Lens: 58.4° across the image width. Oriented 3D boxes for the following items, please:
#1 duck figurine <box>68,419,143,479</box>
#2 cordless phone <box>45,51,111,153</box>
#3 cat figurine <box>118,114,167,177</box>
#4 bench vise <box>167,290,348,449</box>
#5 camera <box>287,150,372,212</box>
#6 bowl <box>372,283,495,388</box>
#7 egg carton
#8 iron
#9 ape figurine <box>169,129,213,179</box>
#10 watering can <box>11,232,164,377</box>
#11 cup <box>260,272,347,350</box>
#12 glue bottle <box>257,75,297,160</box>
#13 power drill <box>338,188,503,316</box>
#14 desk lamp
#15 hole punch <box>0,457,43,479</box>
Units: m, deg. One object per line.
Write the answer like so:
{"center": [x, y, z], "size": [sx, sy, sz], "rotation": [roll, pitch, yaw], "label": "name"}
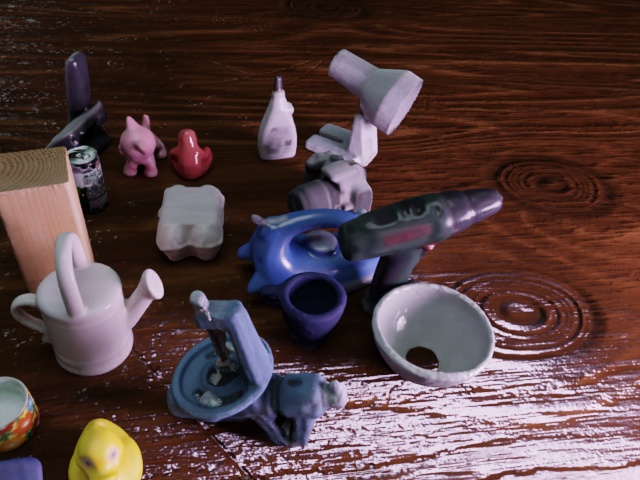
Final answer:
{"center": [-0.238, 0.234, 0.624], "size": [0.078, 0.086, 0.104], "rotation": [-13, 45, -21], "label": "duck figurine"}
{"center": [-0.461, -0.241, 1.054], "size": [0.094, 0.185, 0.147], "rotation": [8, 41, 2], "label": "cordless phone"}
{"center": [-0.330, -0.181, 1.055], "size": [0.067, 0.118, 0.127], "rotation": [4, 41, -3], "label": "cat figurine"}
{"center": [-0.074, 0.138, 0.653], "size": [0.207, 0.220, 0.121], "rotation": [-3, 42, -11], "label": "bench vise"}
{"center": [0.005, -0.094, 1.015], "size": [0.137, 0.101, 0.142], "rotation": [-21, 48, -27], "label": "camera"}
{"center": [0.149, 0.142, 0.788], "size": [0.167, 0.075, 0.167], "rotation": [4, 41, -3], "label": "bowl"}
{"center": [-0.211, -0.032, 0.940], "size": [0.107, 0.069, 0.150], "rotation": [-1, 42, -8], "label": "egg carton"}
{"center": [0.008, 0.003, 0.875], "size": [0.259, 0.141, 0.118], "rotation": [-9, 44, -17], "label": "iron"}
{"center": [-0.243, -0.166, 1.070], "size": [0.078, 0.092, 0.076], "rotation": [7, 41, 1], "label": "ape figurine"}
{"center": [-0.291, 0.071, 0.719], "size": [0.173, 0.194, 0.100], "rotation": [-21, 48, -27], "label": "watering can"}
{"center": [-0.026, 0.104, 0.792], "size": [0.117, 0.095, 0.091], "rotation": [9, 41, 3], "label": "cup"}
{"center": [-0.082, -0.237, 1.110], "size": [0.078, 0.173, 0.037], "rotation": [-9, 43, -16], "label": "glue bottle"}
{"center": [0.134, 0.021, 0.822], "size": [0.230, 0.208, 0.075], "rotation": [-8, 43, -16], "label": "power drill"}
{"center": [0.083, -0.251, 1.117], "size": [0.202, 0.213, 0.118], "rotation": [24, 44, 19], "label": "desk lamp"}
{"center": [-0.318, 0.280, 0.558], "size": [0.109, 0.091, 0.101], "rotation": [-9, 44, -17], "label": "hole punch"}
